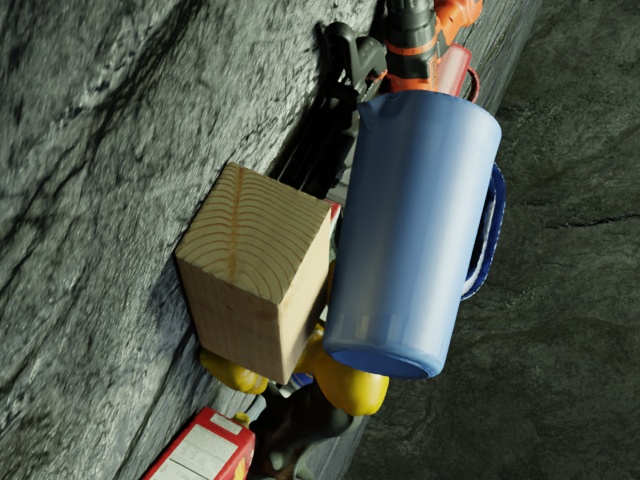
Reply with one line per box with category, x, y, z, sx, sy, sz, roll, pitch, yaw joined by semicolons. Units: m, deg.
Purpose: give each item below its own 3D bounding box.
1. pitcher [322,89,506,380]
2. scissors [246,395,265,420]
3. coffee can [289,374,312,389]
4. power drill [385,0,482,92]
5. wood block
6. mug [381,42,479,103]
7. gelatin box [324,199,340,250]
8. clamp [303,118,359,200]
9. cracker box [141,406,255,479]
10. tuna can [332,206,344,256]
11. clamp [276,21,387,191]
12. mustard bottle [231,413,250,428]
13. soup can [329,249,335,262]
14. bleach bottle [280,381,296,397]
pitcher;0.087;0.000;0.965;0.145;0.149;0.243;76;25;-71
scissors;-0.076;0.203;1.364;0.202;0.016;0.096;-65;171;-2
coffee can;0.029;0.148;1.484;0.140;0.103;0.102;-62;172;23
power drill;0.118;-0.244;1.135;0.184;0.057;0.187;81;30;-46
wood block;-0.050;0.035;0.876;0.090;0.090;0.206;-62;169;-21
mug;0.140;-0.194;1.272;0.093;0.117;0.081;30;-78;67
gelatin box;-0.008;0.002;1.195;0.089;0.030;0.073;102;15;-53
clamp;0.006;-0.070;1.048;0.171;0.039;0.120;-66;-172;-29
cracker box;-0.148;0.289;1.031;0.213;0.072;0.164;-49;160;-57
tuna can;0.034;-0.018;1.235;0.086;0.033;0.086;175;-90;-79
clamp;0.017;-0.128;0.986;0.165;0.036;0.209;-68;170;20
mustard bottle;-0.116;0.277;1.211;0.096;0.058;0.192;-30;145;-61
soup can;0.014;0.052;1.324;0.068;0.068;0.102;-62;169;-17
bleach bottle;-0.040;0.242;1.524;0.102;0.068;0.250;-66;168;0
